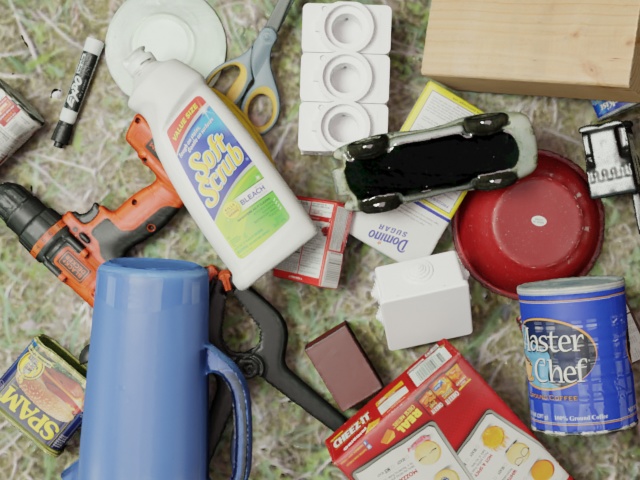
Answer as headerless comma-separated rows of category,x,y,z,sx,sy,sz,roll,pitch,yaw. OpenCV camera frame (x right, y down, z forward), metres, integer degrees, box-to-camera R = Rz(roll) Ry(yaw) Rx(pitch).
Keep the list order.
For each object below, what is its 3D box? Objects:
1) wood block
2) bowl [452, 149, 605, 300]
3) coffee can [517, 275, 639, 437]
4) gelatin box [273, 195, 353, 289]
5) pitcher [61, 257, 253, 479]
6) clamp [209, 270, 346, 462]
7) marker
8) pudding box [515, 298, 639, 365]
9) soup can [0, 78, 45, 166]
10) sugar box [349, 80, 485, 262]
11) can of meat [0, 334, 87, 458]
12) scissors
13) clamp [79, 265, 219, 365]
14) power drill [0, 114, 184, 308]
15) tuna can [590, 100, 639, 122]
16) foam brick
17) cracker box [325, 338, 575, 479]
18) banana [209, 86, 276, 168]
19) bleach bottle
wood block,0.214,-0.190,1.037,0.206,0.090,0.090,9,90,30
bowl,0.219,-0.017,1.097,0.162,0.055,0.162,0,89,1
coffee can,0.249,0.110,1.032,0.103,0.103,0.140,-6,91,1
gelatin box,-0.007,0.001,1.096,0.073,0.030,0.089,10,89,45
pitcher,-0.157,0.143,1.038,0.149,0.145,0.243,0,96,-36
clamp,-0.081,0.137,1.097,0.164,0.036,0.210,-22,99,-3
marker,-0.257,-0.155,1.127,0.020,0.020,0.121,20,90,1
pudding box,0.272,0.101,1.103,0.113,0.039,0.090,-24,90,4
soup can,-0.345,-0.109,1.105,0.102,0.068,0.068,-45,89,0
sugar box,0.107,-0.064,1.096,0.093,0.048,0.176,31,101,1
can of meat,-0.281,0.160,1.108,0.102,0.057,0.084,40,88,1
scissors,-0.045,-0.192,1.108,0.096,0.016,0.202,43,101,-6
clamp,-0.153,0.105,1.115,0.171,0.039,0.120,-44,101,2
power drill,-0.223,-0.040,1.108,0.184,0.057,0.187,44,94,-3
tuna can,0.316,-0.152,1.080,0.086,0.086,0.034,-22,88,1
foam brick,0.025,0.130,1.101,0.051,0.053,0.078,-31,90,0
cracker box,0.136,0.229,1.068,0.164,0.072,0.213,-42,104,2
banana,-0.096,-0.100,1.105,0.198,0.037,0.070,46,112,-7
bleach bottle,-0.114,-0.078,1.048,0.102,0.068,0.251,-38,90,-3
